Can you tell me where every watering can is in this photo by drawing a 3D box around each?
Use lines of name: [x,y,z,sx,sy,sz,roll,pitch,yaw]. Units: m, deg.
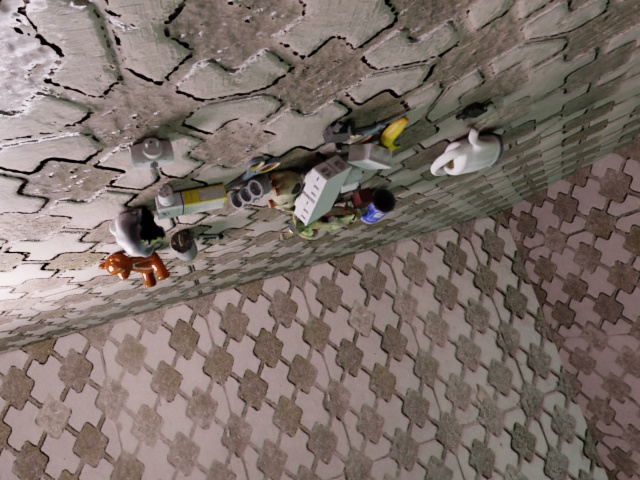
watering can: [0.482,-0.280,1.613,0.225,0.105,0.343,-16,170,-15]

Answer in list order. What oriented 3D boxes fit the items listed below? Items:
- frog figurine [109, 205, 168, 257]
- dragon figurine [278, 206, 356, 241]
frog figurine: [-0.501,-0.010,1.368,0.158,0.125,0.135,-14,140,33]
dragon figurine: [0.005,-0.086,1.699,0.243,0.124,0.404,0,161,-33]
